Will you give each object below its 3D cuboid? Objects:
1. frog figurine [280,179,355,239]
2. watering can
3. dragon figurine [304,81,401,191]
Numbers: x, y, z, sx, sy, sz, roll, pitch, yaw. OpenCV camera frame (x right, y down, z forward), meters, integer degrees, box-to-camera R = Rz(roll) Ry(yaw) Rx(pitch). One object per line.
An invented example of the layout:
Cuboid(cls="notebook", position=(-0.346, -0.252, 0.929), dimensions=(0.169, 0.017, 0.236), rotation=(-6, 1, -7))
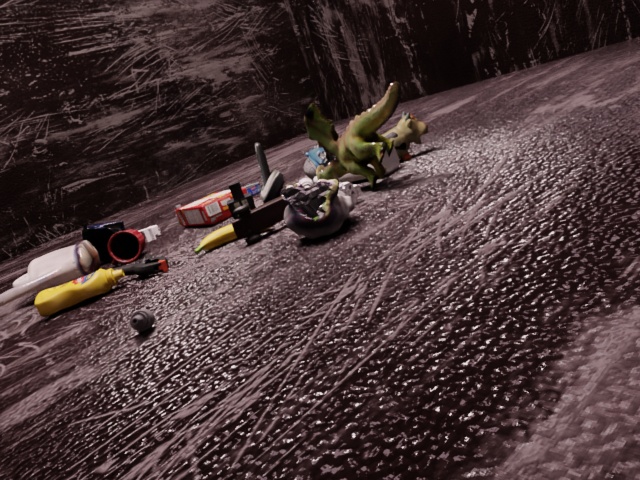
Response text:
Cuboid(cls="frog figurine", position=(0.003, -0.053, 1.044), dimensions=(0.137, 0.124, 0.157), rotation=(-28, -22, 6))
Cuboid(cls="watering can", position=(-0.730, 0.093, 1.407), dimensions=(0.225, 0.103, 0.350), rotation=(-22, 15, -8))
Cuboid(cls="dragon figurine", position=(0.059, -0.249, 1.246), dimensions=(0.244, 0.400, 0.124), rotation=(27, 51, 16))
